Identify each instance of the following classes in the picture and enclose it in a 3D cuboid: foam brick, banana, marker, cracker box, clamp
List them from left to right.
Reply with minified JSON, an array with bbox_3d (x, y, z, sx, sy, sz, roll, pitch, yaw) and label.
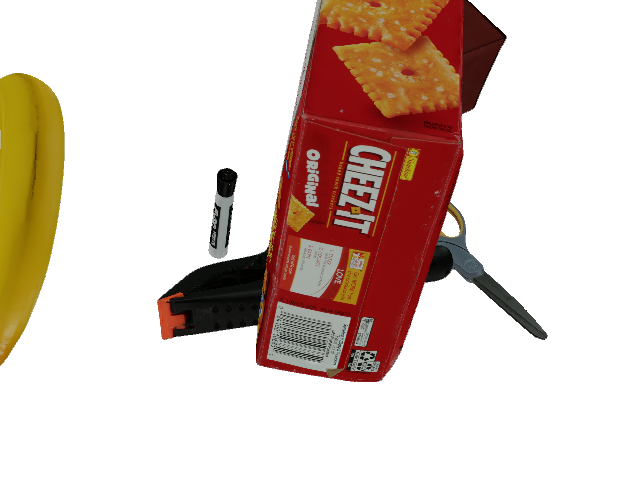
[{"bbox_3d":[-0.174,-0.025,0.619,0.037,0.198,0.070,14,-33,-32],"label":"banana"},{"bbox_3d":[-0.094,-0.026,1.023,0.020,0.020,0.121,0,-38,-11],"label":"marker"},{"bbox_3d":[-0.020,0.027,0.753,0.165,0.036,0.209,7,19,40],"label":"clamp"},{"bbox_3d":[0.024,-0.063,0.526,0.072,0.213,0.164,11,-44,-1],"label":"cracker box"},{"bbox_3d":[0.095,-0.136,0.812,0.051,0.053,0.078,-26,-28,-30],"label":"foam brick"}]

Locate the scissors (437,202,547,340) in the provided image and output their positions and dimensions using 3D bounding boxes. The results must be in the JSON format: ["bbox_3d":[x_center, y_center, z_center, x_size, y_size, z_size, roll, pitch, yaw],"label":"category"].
[{"bbox_3d":[0.113,0.026,0.942,0.096,0.016,0.202,-13,43,-11],"label":"scissors"}]
